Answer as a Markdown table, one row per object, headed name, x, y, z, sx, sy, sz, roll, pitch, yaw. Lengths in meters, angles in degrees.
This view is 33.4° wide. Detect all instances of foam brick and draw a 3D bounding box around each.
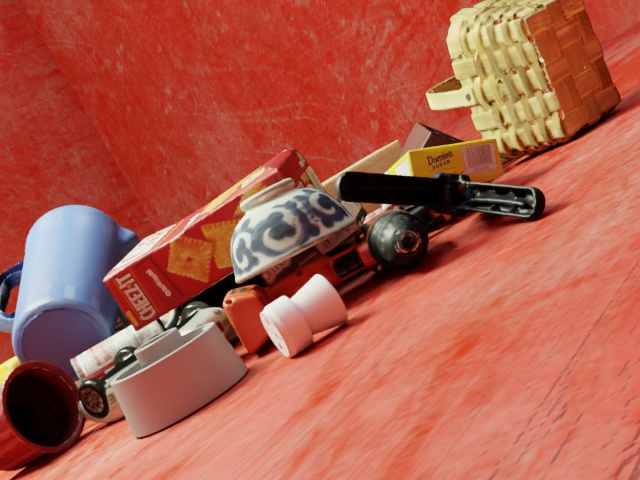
| name | x | y | z | sx | sy | sz | roll | pitch | yaw |
| --- | --- | --- | --- | --- | --- | --- | --- | --- | --- |
| foam brick | 0.140 | -0.096 | 1.238 | 0.051 | 0.078 | 0.053 | -65 | 22 | 14 |

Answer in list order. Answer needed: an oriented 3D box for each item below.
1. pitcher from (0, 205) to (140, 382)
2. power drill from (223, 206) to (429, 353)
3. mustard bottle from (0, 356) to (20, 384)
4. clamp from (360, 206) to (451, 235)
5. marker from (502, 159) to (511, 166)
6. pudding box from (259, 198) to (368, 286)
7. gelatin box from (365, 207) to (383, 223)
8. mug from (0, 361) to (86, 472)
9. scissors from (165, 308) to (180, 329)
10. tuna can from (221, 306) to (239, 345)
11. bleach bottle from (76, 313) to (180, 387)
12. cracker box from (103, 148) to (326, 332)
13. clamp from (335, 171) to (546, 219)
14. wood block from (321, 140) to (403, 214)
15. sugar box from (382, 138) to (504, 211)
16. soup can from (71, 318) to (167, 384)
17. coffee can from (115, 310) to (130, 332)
| name | x | y | z | sx | sy | sz | roll | pitch | yaw |
| --- | --- | --- | --- | --- | --- | --- | --- | --- | --- |
| pitcher | -0.307 | 0.067 | 1.269 | 0.149 | 0.145 | 0.243 | -57 | 19 | 18 |
| power drill | 0.008 | 0.032 | 0.946 | 0.187 | 0.057 | 0.184 | -27 | 0 | -1 |
| mustard bottle | -0.390 | 0.208 | 1.281 | 0.192 | 0.096 | 0.058 | -27 | 7 | 37 |
| clamp | 0.054 | 0.004 | 1.088 | 0.172 | 0.039 | 0.120 | -29 | 15 | 44 |
| marker | 0.194 | -0.084 | 1.286 | 0.121 | 0.020 | 0.020 | -30 | 4 | 0 |
| pudding box | -0.007 | 0.001 | 1.093 | 0.113 | 0.039 | 0.090 | -36 | 6 | 13 |
| gelatin box | 0.086 | -0.028 | 1.282 | 0.089 | 0.030 | 0.073 | -28 | 4 | 21 |
| mug | -0.284 | 0.175 | 1.055 | 0.082 | 0.093 | 0.117 | -33 | -12 | 35 |
| scissors | -0.222 | 0.137 | 1.191 | 0.202 | 0.016 | 0.096 | -28 | 49 | 2 |
| tuna can | -0.105 | 0.093 | 1.123 | 0.086 | 0.034 | 0.086 | -30 | 4 | 2 |
| bleach bottle | -0.243 | 0.143 | 1.284 | 0.251 | 0.068 | 0.102 | -26 | 12 | 27 |
| cracker box | -0.104 | -0.007 | 1.110 | 0.214 | 0.072 | 0.164 | -31 | 8 | 12 |
| clamp | 0.102 | -0.040 | 0.917 | 0.164 | 0.036 | 0.210 | 6 | 4 | 6 |
| wood block | 0.027 | -0.036 | 1.381 | 0.206 | 0.090 | 0.091 | -32 | 4 | -14 |
| sugar box | 0.122 | -0.066 | 1.120 | 0.093 | 0.048 | 0.176 | -8 | -2 | -8 |
| soup can | -0.202 | 0.129 | 1.126 | 0.102 | 0.068 | 0.068 | -30 | 4 | -10 |
| coffee can | -0.232 | 0.103 | 1.404 | 0.140 | 0.103 | 0.102 | -29 | 4 | 9 |
